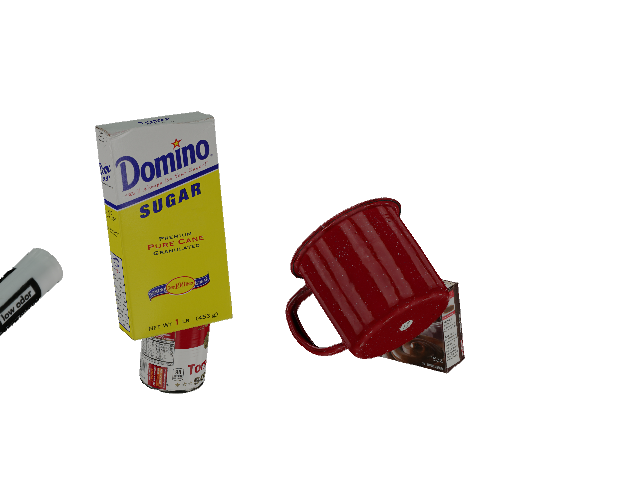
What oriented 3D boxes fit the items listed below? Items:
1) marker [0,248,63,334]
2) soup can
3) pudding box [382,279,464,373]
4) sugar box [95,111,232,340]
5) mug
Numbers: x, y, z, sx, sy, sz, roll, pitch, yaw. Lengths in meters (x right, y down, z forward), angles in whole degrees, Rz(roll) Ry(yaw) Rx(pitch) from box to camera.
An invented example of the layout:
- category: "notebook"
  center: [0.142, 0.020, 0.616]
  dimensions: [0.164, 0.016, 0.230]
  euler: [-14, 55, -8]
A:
- category: "marker"
  center: [-0.154, 0.046, 0.449]
  dimensions: [0.020, 0.020, 0.121]
  euler: [0, 36, 38]
- category: "soup can"
  center: [-0.145, 0.093, 1.064]
  dimensions: [0.068, 0.102, 0.068]
  euler: [6, 20, -2]
- category: "pudding box"
  center: [0.093, 0.080, 1.110]
  dimensions: [0.114, 0.090, 0.039]
  euler: [8, 25, 40]
- category: "sugar box"
  center: [-0.128, -0.013, 0.888]
  dimensions: [0.093, 0.176, 0.048]
  euler: [-12, 20, -25]
- category: "mug"
  center: [0.028, 0.037, 0.759]
  dimensions: [0.117, 0.081, 0.093]
  euler: [-36, -22, 8]
